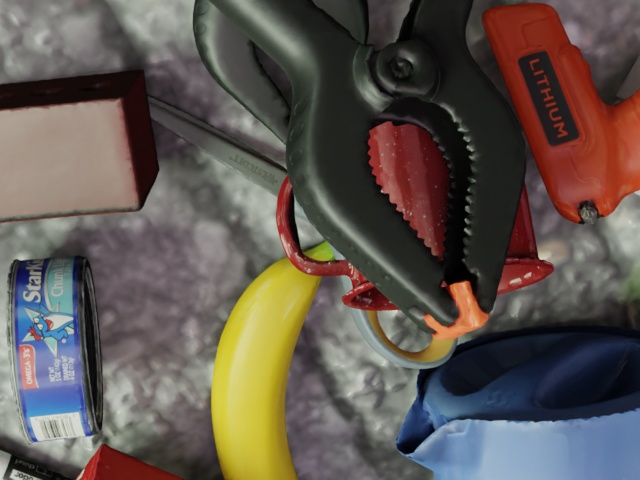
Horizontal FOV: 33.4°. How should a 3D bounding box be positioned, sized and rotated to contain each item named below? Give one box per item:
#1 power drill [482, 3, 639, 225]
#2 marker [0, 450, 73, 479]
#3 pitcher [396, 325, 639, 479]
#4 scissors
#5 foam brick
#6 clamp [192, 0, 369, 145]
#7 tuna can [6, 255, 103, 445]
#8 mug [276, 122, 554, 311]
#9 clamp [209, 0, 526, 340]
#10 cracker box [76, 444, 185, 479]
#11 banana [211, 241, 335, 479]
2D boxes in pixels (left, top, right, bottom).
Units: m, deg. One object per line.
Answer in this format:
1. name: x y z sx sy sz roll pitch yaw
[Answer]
1. power drill: 0.170 -0.099 0.460 0.188 0.057 0.184 -20 79 16
2. marker: -0.126 0.139 0.566 0.121 0.020 0.020 27 106 -17
3. pitcher: 0.137 0.169 0.532 0.149 0.144 0.243 -3 103 24
4. scissors: -0.003 0.001 0.511 0.201 0.016 0.096 15 77 -14
5. foam brick: -0.116 -0.042 0.473 0.078 0.053 0.051 -5 113 4
6. clamp: -0.012 -0.126 0.468 0.120 0.039 0.171 -17 114 1
7. tuna can: -0.122 0.050 0.496 0.033 0.086 0.086 -5 112 -8
8. mug: 0.038 -0.016 0.474 0.117 0.093 0.081 -8 77 -2
9. clamp: 0.033 -0.068 0.418 0.164 0.036 0.210 -20 81 -17
10. cracker box: -0.061 0.219 0.561 0.213 0.072 0.164 29 119 -17
11. banana: -0.022 0.090 0.551 0.069 0.037 0.198 3 111 -9
